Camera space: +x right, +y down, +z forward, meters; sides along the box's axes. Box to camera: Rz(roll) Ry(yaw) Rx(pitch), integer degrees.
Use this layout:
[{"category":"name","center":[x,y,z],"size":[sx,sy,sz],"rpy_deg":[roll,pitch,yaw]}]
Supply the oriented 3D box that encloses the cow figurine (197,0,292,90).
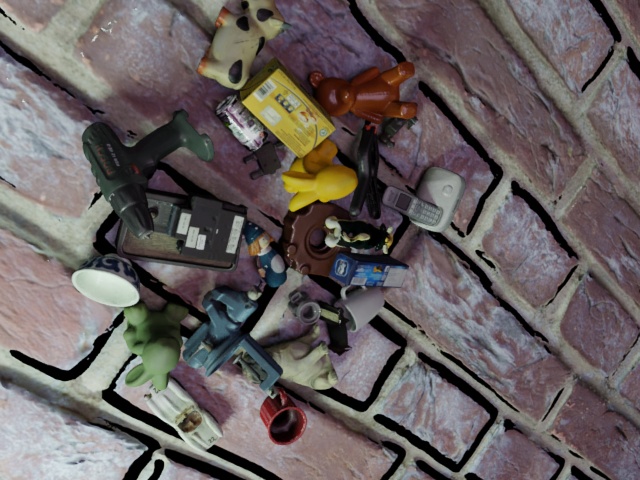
[{"category":"cow figurine","center":[-0.138,-0.375,1.003],"size":[0.127,0.086,0.195],"rpy_deg":[24,89,-22]}]

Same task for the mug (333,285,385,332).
[{"category":"mug","center":[0.092,0.141,1.243],"size":[0.107,0.081,0.109],"rpy_deg":[-29,107,-29]}]

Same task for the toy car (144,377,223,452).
[{"category":"toy car","center":[-0.285,0.366,1.131],"size":[0.073,0.056,0.201],"rpy_deg":[-41,116,-11]}]

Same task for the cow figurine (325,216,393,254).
[{"category":"cow figurine","center":[0.100,-0.010,1.137],"size":[0.167,0.098,0.068],"rpy_deg":[5,93,-29]}]

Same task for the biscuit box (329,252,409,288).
[{"category":"biscuit box","center":[0.113,0.067,1.202],"size":[0.202,0.063,0.059],"rpy_deg":[8,105,-47]}]

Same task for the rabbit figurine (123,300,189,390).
[{"category":"rabbit figurine","center":[-0.316,0.203,1.011],"size":[0.121,0.170,0.159],"rpy_deg":[15,95,-27]}]

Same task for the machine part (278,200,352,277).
[{"category":"machine part","center":[-0.002,-0.004,1.172],"size":[0.179,0.056,0.179],"rpy_deg":[-6,104,-25]}]

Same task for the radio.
[{"category":"radio","center":[-0.265,-0.020,1.035],"size":[0.229,0.073,0.131],"rpy_deg":[10,98,-27]}]

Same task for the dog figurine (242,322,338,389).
[{"category":"dog figurine","center":[-0.066,0.292,1.203],"size":[0.191,0.121,0.172],"rpy_deg":[-21,108,-4]}]

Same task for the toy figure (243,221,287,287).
[{"category":"toy figure","center":[-0.116,0.026,1.126],"size":[0.058,0.064,0.154],"rpy_deg":[-17,116,13]}]

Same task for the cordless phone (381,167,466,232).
[{"category":"cordless phone","center":[0.232,-0.110,1.242],"size":[0.184,0.089,0.146],"rpy_deg":[21,93,-23]}]

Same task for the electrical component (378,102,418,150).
[{"category":"electrical component","center":[0.177,-0.250,1.191],"size":[0.045,0.078,0.102],"rpy_deg":[44,76,-3]}]

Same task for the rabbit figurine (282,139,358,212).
[{"category":"rabbit figurine","center":[0.001,-0.127,1.079],"size":[0.162,0.173,0.121],"rpy_deg":[-21,115,-23]}]

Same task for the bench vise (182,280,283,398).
[{"category":"bench vise","center":[-0.157,0.212,1.093],"size":[0.241,0.129,0.223],"rpy_deg":[45,89,7]}]

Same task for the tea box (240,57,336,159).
[{"category":"tea box","center":[-0.061,-0.250,1.030],"size":[0.098,0.068,0.169],"rpy_deg":[-37,127,15]}]

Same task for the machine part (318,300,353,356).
[{"category":"machine part","center":[0.034,0.202,1.235],"size":[0.039,0.084,0.138],"rpy_deg":[-42,129,-41]}]

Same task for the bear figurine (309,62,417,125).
[{"category":"bear figurine","center":[0.084,-0.300,1.102],"size":[0.196,0.132,0.120],"rpy_deg":[-7,99,-29]}]

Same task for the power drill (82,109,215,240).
[{"category":"power drill","center":[-0.292,-0.130,0.951],"size":[0.207,0.086,0.232],"rpy_deg":[-36,76,-21]}]

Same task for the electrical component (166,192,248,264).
[{"category":"electrical component","center":[-0.210,-0.024,0.988],"size":[0.134,0.058,0.114],"rpy_deg":[14,94,-26]}]

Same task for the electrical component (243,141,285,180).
[{"category":"electrical component","center":[-0.108,-0.165,1.102],"size":[0.094,0.021,0.063],"rpy_deg":[-30,113,-16]}]
